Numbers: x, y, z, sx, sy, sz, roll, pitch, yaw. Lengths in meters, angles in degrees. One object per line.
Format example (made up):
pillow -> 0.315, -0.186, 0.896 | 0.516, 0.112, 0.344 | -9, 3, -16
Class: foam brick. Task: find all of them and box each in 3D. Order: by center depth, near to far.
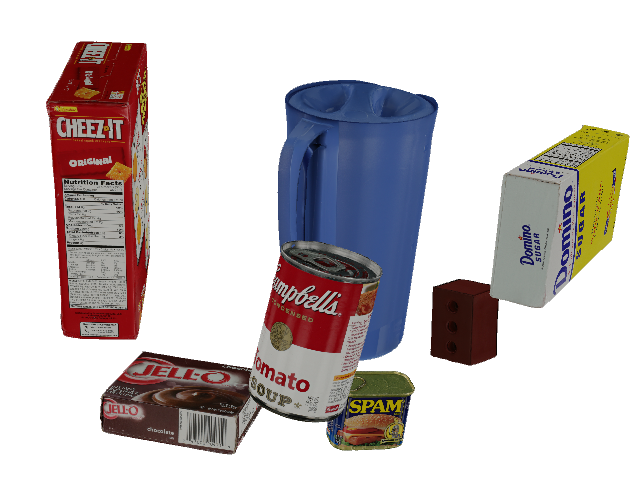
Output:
foam brick -> 0.150, 0.084, 1.112 | 0.053, 0.078, 0.051 | 10, 16, 40

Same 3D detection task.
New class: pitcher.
pitcher -> 0.024, -0.014, 0.963 | 0.149, 0.243, 0.145 | -2, 24, -11

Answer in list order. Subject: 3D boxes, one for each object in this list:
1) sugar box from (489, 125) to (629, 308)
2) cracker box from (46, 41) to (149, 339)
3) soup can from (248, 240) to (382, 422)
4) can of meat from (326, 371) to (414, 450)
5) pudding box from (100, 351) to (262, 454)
sugar box -> 0.180, -0.022, 0.786 | 0.048, 0.093, 0.176 | 13, 23, 25
cracker box -> -0.188, -0.046, 0.922 | 0.072, 0.214, 0.164 | 1, 27, -5
soup can -> -0.005, 0.059, 0.701 | 0.068, 0.102, 0.068 | 14, 15, -4
can of meat -> 0.060, 0.214, 1.340 | 0.102, 0.084, 0.057 | 2, 22, -15
pudding box -> -0.109, 0.129, 0.863 | 0.113, 0.039, 0.090 | 10, 19, 9
